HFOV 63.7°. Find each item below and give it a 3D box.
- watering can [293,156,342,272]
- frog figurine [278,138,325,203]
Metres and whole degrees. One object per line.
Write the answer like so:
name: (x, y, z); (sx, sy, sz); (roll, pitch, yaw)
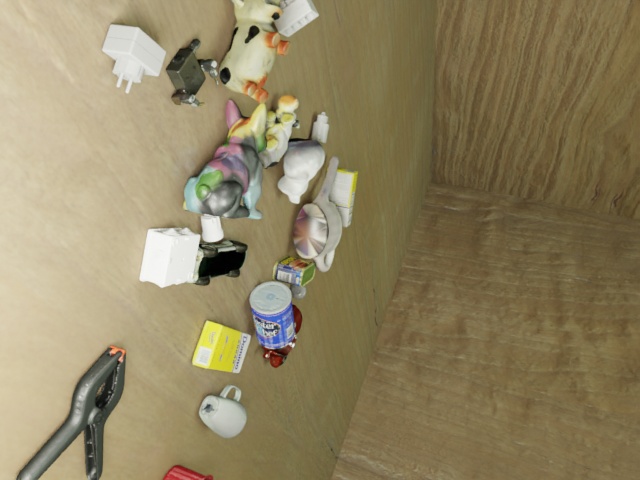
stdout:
watering can: (0.005, -0.075, 1.493); (0.225, 0.104, 0.346); (-10, 102, -70)
frog figurine: (-0.046, -0.165, 1.251); (0.139, 0.122, 0.157); (-82, 167, -74)
